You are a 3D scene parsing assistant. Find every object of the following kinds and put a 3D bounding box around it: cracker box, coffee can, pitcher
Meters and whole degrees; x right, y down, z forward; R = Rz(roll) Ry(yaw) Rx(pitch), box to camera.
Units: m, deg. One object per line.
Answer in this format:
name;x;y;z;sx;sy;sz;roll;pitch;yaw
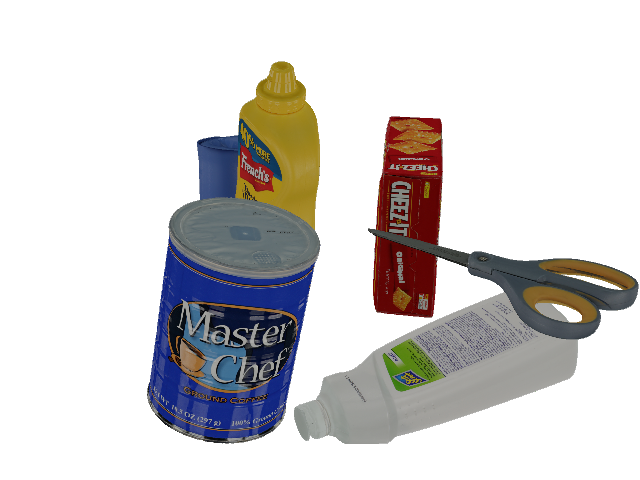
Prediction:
cracker box;0.101;-0.034;1.211;0.072;0.164;0.213;3;23;6
coffee can;-0.063;0.055;0.747;0.102;0.140;0.103;9;27;-5
pitcher;-0.090;-0.008;1.338;0.145;0.243;0.148;11;16;36

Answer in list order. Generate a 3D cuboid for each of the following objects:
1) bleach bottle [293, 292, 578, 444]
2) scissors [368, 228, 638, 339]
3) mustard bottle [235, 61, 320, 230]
bleach bottle;0.092;0.113;0.917;0.250;0.068;0.103;-16;32;-21
scissors;0.116;0.028;0.745;0.202;0.016;0.096;9;30;18
mustard bottle;-0.037;-0.066;0.917;0.058;0.192;0.096;-16;43;-24
